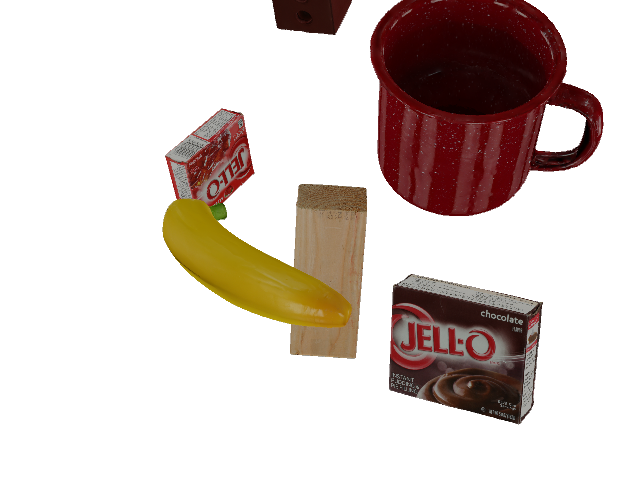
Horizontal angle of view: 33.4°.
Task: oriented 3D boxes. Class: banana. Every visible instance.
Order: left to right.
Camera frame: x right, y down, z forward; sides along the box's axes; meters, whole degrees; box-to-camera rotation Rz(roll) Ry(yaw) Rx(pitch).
[{"bbox_3d":[-0.055,0.008,0.681,0.069,0.037,0.198,-11,27,-26],"label":"banana"}]

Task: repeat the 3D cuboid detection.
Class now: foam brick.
[{"bbox_3d":[-0.009,-0.211,0.853,0.053,0.051,0.078,9,-37,16],"label":"foam brick"}]

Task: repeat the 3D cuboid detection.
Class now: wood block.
[{"bbox_3d":[0.009,0.039,1.388,0.090,0.206,0.091,3,23,0],"label":"wood block"}]

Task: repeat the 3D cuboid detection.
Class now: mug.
[{"bbox_3d":[0.082,-0.064,0.534,0.117,0.093,0.081,12,-35,10],"label":"mug"}]

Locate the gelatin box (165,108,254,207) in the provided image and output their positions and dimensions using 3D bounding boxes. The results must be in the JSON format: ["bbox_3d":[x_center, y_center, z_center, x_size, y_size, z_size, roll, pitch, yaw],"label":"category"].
[{"bbox_3d":[-0.103,-0.072,1.018,0.030,0.073,0.089,21,48,29],"label":"gelatin box"}]

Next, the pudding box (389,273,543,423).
[{"bbox_3d":[0.110,0.081,0.818,0.114,0.090,0.039,10,22,26],"label":"pudding box"}]
